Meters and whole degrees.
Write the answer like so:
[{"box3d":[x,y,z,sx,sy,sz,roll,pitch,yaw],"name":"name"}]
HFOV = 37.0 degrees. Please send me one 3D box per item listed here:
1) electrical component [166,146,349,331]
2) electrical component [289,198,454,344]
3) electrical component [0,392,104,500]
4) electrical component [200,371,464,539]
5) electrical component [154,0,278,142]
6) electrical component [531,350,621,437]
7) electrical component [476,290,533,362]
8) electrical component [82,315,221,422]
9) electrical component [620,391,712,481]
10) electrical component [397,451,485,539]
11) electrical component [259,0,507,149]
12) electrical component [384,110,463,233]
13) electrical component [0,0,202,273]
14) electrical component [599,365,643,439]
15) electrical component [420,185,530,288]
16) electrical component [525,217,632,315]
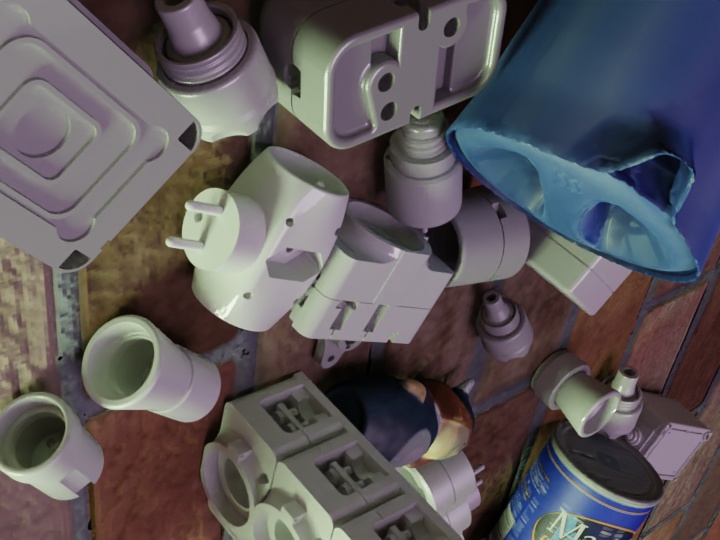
[{"box3d":[-0.054,-0.016,0.491,0.079,0.043,0.077,9,118,-51],"name":"electrical component"},{"box3d":[0.000,0.000,0.559,0.089,0.050,0.055,8,119,-50],"name":"electrical component"},{"box3d":[-0.144,0.083,0.500,0.040,0.040,0.046,-39,151,-11],"name":"electrical component"},{"box3d":[-0.020,0.142,0.591,0.062,0.150,0.089,-18,136,-37],"name":"electrical component"},{"box3d":[-0.060,-0.083,0.418,0.043,0.043,0.062,-39,144,-11],"name":"electrical component"},{"box3d":[0.165,0.094,0.826,0.045,0.055,0.045,-28,142,-25],"name":"electrical component"},{"box3d":[0.093,0.033,0.707,0.035,0.035,0.061,-41,143,-8],"name":"electrical component"},{"box3d":[-0.096,0.051,0.517,0.044,0.044,0.065,-48,150,2],"name":"electrical component"},{"box3d":[0.264,0.149,0.989,0.096,0.061,0.061,15,113,-44],"name":"electrical component"},{"box3d":[0.064,0.168,0.794,0.074,0.052,0.138,-28,142,-26],"name":"electrical component"},{"box3d":[0.007,-0.099,0.459,0.095,0.059,0.053,-26,140,-28],"name":"electrical component"},{"box3d":[0.032,-0.057,0.545,0.040,0.040,0.078,-31,143,-22],"name":"electrical component"},{"box3d":[-0.119,-0.060,0.365,0.078,0.057,0.113,-47,146,0],"name":"electrical component"},{"box3d":[0.218,0.108,0.908,0.043,0.043,0.062,-19,136,-34],"name":"electrical component"},{"box3d":[0.059,-0.018,0.602,0.047,0.055,0.055,-12,133,-35],"name":"electrical component"},{"box3d":[0.125,-0.031,0.633,0.075,0.083,0.047,-50,145,5],"name":"electrical component"}]
